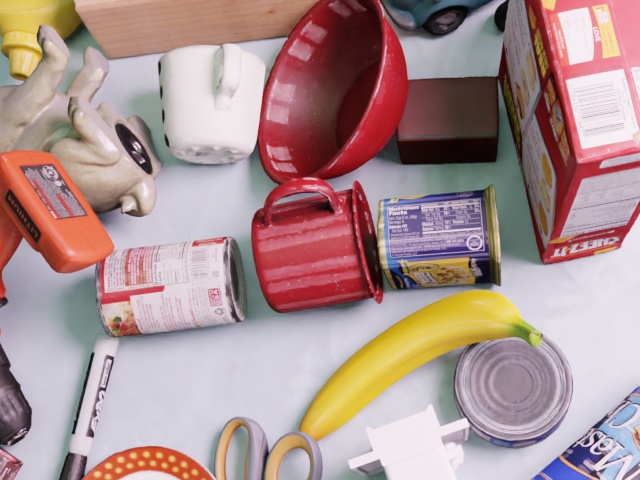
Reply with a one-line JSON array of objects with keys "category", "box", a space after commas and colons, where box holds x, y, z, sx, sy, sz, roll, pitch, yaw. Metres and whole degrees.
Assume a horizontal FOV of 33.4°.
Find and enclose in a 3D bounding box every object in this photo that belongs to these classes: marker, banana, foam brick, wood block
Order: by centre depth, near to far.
[{"category": "banana", "box": [0.065, 0.083, 0.767, 0.198, 0.069, 0.037, -30, 112, 24]}, {"category": "marker", "box": [-0.178, 0.132, 0.819, 0.020, 0.020, 0.121, 9, 74, 11]}, {"category": "foam brick", "box": [0.100, -0.092, 0.831, 0.078, 0.053, 0.051, -1, 72, 7]}, {"category": "wood block", "box": [-0.089, -0.221, 0.880, 0.206, 0.090, 0.091, -6, 71, 7]}]

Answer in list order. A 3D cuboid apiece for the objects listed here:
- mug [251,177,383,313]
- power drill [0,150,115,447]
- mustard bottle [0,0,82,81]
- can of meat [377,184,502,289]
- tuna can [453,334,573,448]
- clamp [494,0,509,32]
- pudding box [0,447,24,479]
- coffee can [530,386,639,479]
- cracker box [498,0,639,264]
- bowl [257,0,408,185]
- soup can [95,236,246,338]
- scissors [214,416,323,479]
[{"category": "mug", "box": [-0.005, 0.001, 0.787, 0.081, 0.117, 0.093, -11, 46, 10]}, {"category": "power drill", "box": [-0.237, 0.039, 0.797, 0.188, 0.057, 0.184, -42, 77, 26]}, {"category": "mustard bottle", "box": [-0.243, -0.228, 0.921, 0.096, 0.058, 0.191, 2, 73, 10]}, {"category": "can of meat", "box": [0.088, 0.001, 0.778, 0.084, 0.102, 0.057, -5, 73, 9]}, {"category": "tuna can", "box": [0.139, 0.106, 0.772, 0.086, 0.033, 0.086, -3, 72, 8]}, {"category": "clamp", "box": [0.182, -0.190, 0.795, 0.120, 0.171, 0.039, -3, 75, 17]}, {"category": "pudding box", "box": [-0.297, 0.180, 0.811, 0.113, 0.039, 0.090, 27, 80, 16]}, {"category": "coffee can", "box": [0.221, 0.157, 0.707, 0.140, 0.103, 0.103, -40, 71, -5]}, {"category": "cracker box", "box": [0.177, -0.094, 0.734, 0.072, 0.213, 0.164, -10, 72, 3]}, {"category": "bowl", "box": [0.018, -0.109, 0.821, 0.162, 0.055, 0.162, -31, 49, 44]}, {"category": "soup can", "box": [-0.112, 0.035, 0.814, 0.102, 0.068, 0.068, -7, 72, 6]}, {"category": "scissors", "box": [-0.035, 0.223, 0.759, 0.096, 0.016, 0.202, -17, 69, 25]}]
